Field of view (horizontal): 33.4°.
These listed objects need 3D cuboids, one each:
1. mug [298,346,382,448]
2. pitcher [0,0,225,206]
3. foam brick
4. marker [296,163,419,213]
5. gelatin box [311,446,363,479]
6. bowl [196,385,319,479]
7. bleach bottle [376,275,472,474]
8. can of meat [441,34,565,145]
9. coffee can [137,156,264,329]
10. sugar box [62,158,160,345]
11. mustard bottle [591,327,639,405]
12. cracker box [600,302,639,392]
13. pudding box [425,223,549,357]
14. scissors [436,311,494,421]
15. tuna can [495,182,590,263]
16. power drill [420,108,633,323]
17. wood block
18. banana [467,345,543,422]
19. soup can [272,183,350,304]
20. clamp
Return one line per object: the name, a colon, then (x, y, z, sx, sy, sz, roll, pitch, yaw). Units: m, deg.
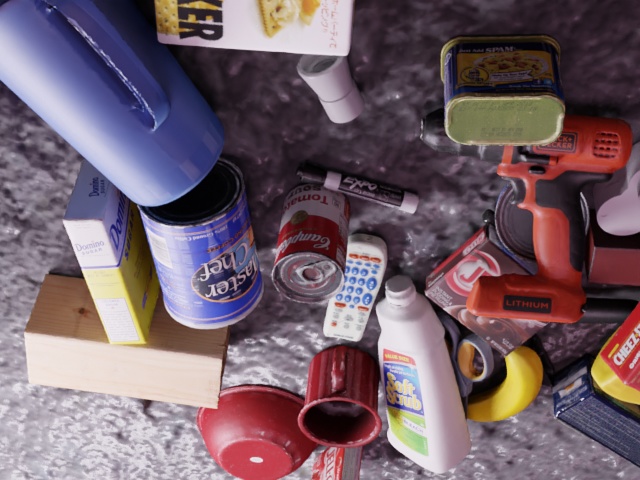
mug: (0.024, 0.166, 1.193, 0.093, 0.081, 0.117, -1, 134, 8)
pitcher: (-0.181, -0.138, 0.883, 0.145, 0.149, 0.242, -22, 131, 22)
foam brick: (0.297, 0.008, 1.029, 0.078, 0.053, 0.051, 2, 135, 4)
marker: (0.035, -0.051, 1.025, 0.121, 0.020, 0.020, 15, 134, -8)
gelatin box: (0.018, 0.292, 1.312, 0.030, 0.089, 0.073, 30, 130, -18)
bowl: (-0.076, 0.248, 1.304, 0.162, 0.055, 0.162, 3, 134, 3)
bleach bottle: (0.102, 0.139, 1.163, 0.103, 0.068, 0.251, 29, 145, 44)
can of meat: (0.153, -0.125, 0.894, 0.102, 0.084, 0.057, 0, 134, 6)
coffee can: (-0.114, 0.002, 1.036, 0.103, 0.102, 0.140, -1, 134, 7)
sugar box: (-0.203, 0.013, 1.062, 0.048, 0.093, 0.176, -1, 134, 5)
mustard bottle: (0.392, 0.156, 1.155, 0.191, 0.058, 0.096, 30, 106, -22)
cracker box: (0.415, 0.107, 1.065, 0.213, 0.072, 0.164, 27, 105, -19)
pudding box: (0.174, 0.050, 1.049, 0.113, 0.039, 0.090, 36, 122, -15)
scissors: (0.147, 0.146, 1.186, 0.096, 0.016, 0.202, 47, 156, 20)
tuna can: (0.207, -0.023, 0.996, 0.086, 0.033, 0.086, 2, 102, 10)
power drill: (0.176, -0.025, 0.952, 0.184, 0.057, 0.188, 5, 102, 8)
wood block: (-0.204, 0.109, 1.159, 0.206, 0.090, 0.090, 8, 133, -1)
banana: (0.203, 0.161, 1.175, 0.070, 0.037, 0.198, 36, 149, 16)
soup can: (-0.007, 0.001, 1.022, 0.068, 0.102, 0.068, 3, 134, 3)
clamp: (0.210, 0.084, 1.124, 0.210, 0.036, 0.165, 20, 137, -10)
